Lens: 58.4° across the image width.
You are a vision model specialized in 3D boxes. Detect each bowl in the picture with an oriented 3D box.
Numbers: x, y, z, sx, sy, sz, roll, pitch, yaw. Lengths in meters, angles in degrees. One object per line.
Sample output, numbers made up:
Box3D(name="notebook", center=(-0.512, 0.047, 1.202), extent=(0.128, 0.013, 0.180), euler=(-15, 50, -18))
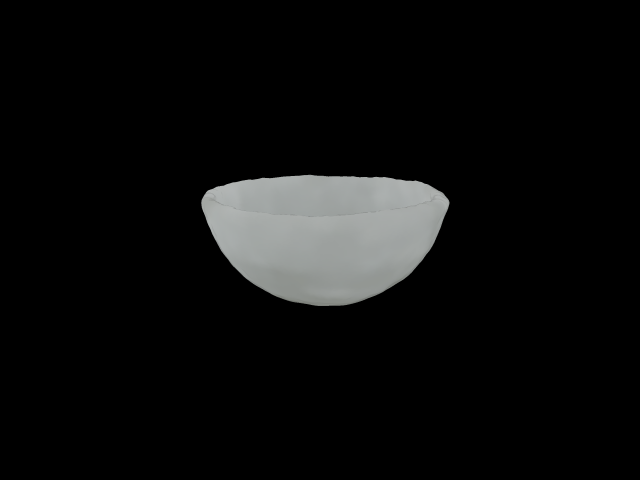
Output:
Box3D(name="bowl", center=(0.004, 0.001, 0.400), extent=(0.167, 0.075, 0.167), euler=(0, 15, 0))
